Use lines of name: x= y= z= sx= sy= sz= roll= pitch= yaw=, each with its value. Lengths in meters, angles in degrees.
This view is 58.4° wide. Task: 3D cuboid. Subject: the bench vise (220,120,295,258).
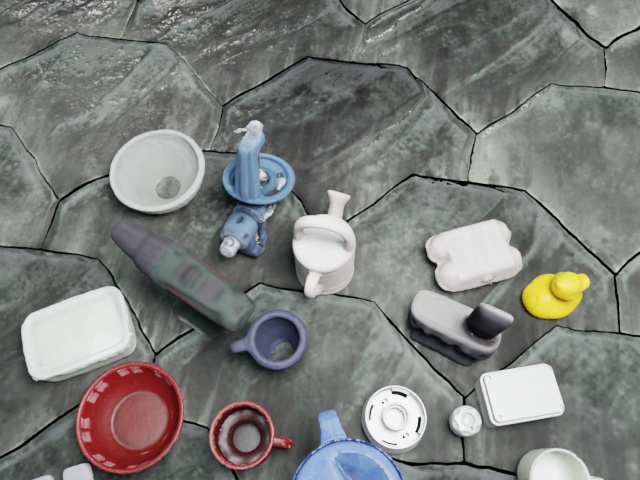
bench vise: x=-0.104 y=-0.078 z=0.933 sx=0.121 sy=0.220 sz=0.207 roll=1 pitch=66 yaw=1

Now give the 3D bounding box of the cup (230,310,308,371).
cup: x=-0.076 y=0.167 z=0.892 sx=0.118 sy=0.095 sz=0.091 roll=-11 pitch=66 yaw=-4

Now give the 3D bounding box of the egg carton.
egg carton: x=0.259 y=0.027 z=0.965 sx=0.150 sy=0.069 sz=0.107 roll=-16 pitch=67 yaw=-6

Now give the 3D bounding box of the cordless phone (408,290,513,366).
cordless phone: x=0.212 y=0.113 z=0.864 sx=0.147 sy=0.185 sz=0.094 roll=22 pitch=68 yaw=10

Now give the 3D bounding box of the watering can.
watering can: x=0.006 y=0.003 z=0.910 sx=0.101 sy=0.194 sz=0.173 roll=-6 pitch=66 yaw=-1

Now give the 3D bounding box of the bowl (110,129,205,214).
bowl: x=-0.283 y=-0.110 z=1.029 sx=0.167 sy=0.075 sz=0.167 roll=0 pitch=66 yaw=1

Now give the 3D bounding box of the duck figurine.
duck figurine: x=0.386 y=0.082 z=0.930 sx=0.104 sy=0.086 sz=0.077 roll=-15 pitch=66 yaw=-6

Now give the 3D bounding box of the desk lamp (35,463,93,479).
desk lamp: x=-0.367 y=0.397 z=0.728 sx=0.118 sy=0.213 sz=0.203 roll=-17 pitch=67 yaw=-7

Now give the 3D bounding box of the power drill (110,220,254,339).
power drill: x=-0.199 y=0.073 z=0.873 sx=0.229 sy=0.208 sz=0.076 roll=29 pitch=70 yaw=13
